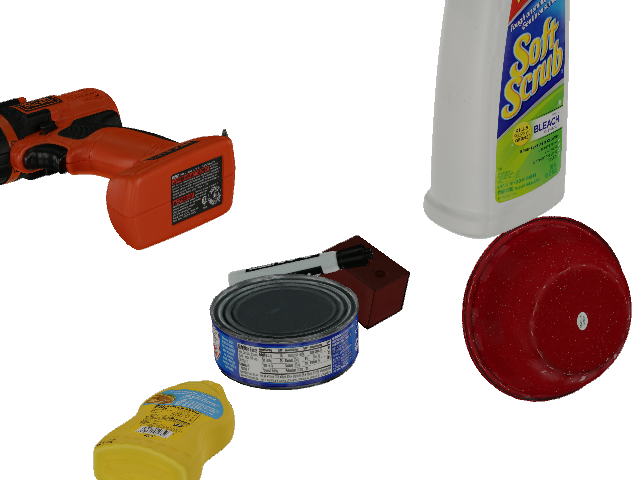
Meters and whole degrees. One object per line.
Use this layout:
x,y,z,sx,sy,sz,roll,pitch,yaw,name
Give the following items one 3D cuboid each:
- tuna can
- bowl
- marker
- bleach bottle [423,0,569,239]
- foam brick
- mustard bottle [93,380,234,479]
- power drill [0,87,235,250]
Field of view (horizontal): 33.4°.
-0.020,0.052,0.617,0.086,0.034,0.086,-2,23,1,tuna can
0.202,0.062,0.891,0.162,0.162,0.055,0,6,-19,bowl
-0.016,0.023,0.878,0.121,0.020,0.020,-12,-2,11,marker
0.116,-0.133,0.691,0.102,0.251,0.068,-23,34,-31,bleach bottle
0.042,0.041,1.067,0.052,0.051,0.078,-26,48,-36,foam brick
-0.137,0.184,1.043,0.096,0.058,0.191,7,18,15,mustard bottle
-0.166,-0.051,0.719,0.188,0.057,0.184,21,32,32,power drill
